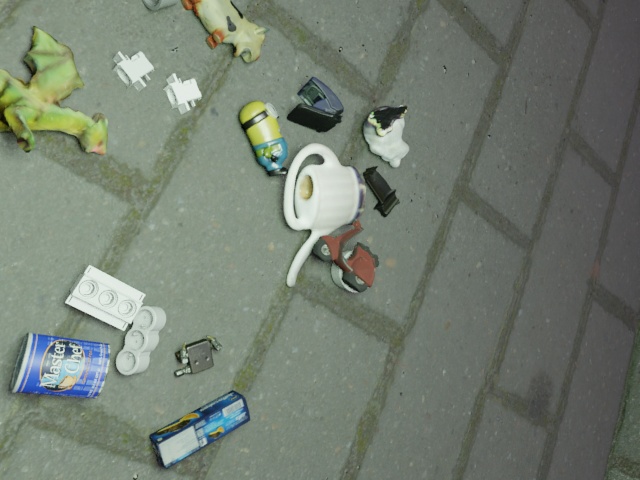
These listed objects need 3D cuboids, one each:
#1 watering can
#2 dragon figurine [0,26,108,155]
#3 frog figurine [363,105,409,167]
[{"bbox_3d":[0.004,-0.064,1.270,0.225,0.105,0.344,-5,105,-36],"label":"watering can"},{"bbox_3d":[-0.558,-0.295,0.932,0.405,0.121,0.248,48,47,-24],"label":"dragon figurine"},{"bbox_3d":[0.186,-0.283,1.413,0.156,0.123,0.140,69,40,-54],"label":"frog figurine"}]
